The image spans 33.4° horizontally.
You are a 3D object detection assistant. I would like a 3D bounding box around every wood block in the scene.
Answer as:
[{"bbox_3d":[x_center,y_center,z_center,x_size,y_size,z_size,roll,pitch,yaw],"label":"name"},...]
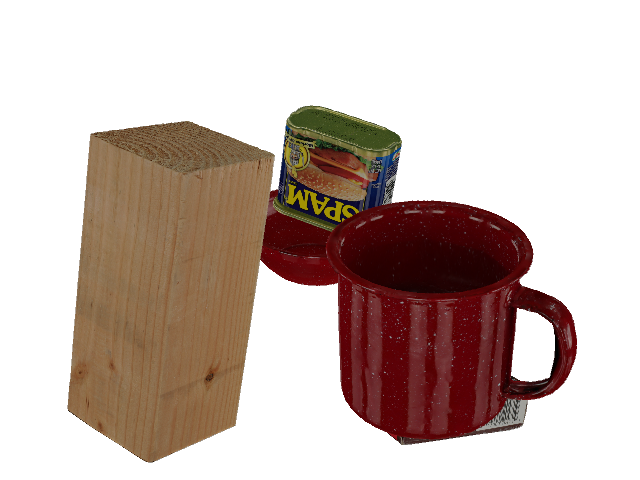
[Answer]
[{"bbox_3d":[-0.104,0.032,0.731,0.090,0.206,0.090,24,24,34],"label":"wood block"}]

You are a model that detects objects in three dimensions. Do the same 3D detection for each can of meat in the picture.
[{"bbox_3d":[0.015,-0.058,0.902,0.102,0.084,0.057,21,32,20],"label":"can of meat"}]

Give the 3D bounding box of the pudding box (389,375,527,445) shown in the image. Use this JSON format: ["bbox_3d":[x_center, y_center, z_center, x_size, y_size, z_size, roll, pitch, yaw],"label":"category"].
[{"bbox_3d":[0.088,0.117,0.816,0.113,0.039,0.090,-1,14,-27],"label":"pudding box"}]

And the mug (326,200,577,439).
[{"bbox_3d":[0.060,0.040,0.493,0.117,0.081,0.093,12,31,24],"label":"mug"}]

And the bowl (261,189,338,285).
[{"bbox_3d":[-0.006,0.001,1.110,0.162,0.055,0.162,2,28,-1],"label":"bowl"}]
